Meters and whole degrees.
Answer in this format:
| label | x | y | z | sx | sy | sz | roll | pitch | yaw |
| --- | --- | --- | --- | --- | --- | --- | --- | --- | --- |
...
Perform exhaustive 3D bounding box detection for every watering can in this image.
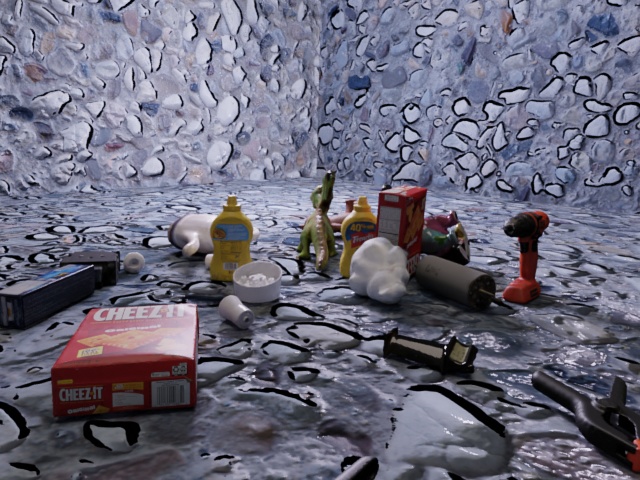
| label | x | y | z | sx | sy | sz | roll | pitch | yaw |
| --- | --- | --- | --- | --- | --- | --- | --- | --- | --- |
| watering can | -0.309 | -0.010 | 1.363 | 0.224 | 0.103 | 0.350 | 6 | 10 | 26 |

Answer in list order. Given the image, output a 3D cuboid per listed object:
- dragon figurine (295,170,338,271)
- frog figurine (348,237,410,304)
| label | x | y | z | sx | sy | sz | roll | pitch | yaw |
| --- | --- | --- | --- | --- | --- | --- | --- | --- | --- |
| dragon figurine | 0.004 | -0.071 | 1.403 | 0.122 | 0.241 | 0.413 | 5 | 9 | -7 |
| frog figurine | 0.119 | 0.070 | 1.056 | 0.136 | 0.122 | 0.162 | -29 | 11 | 20 |
